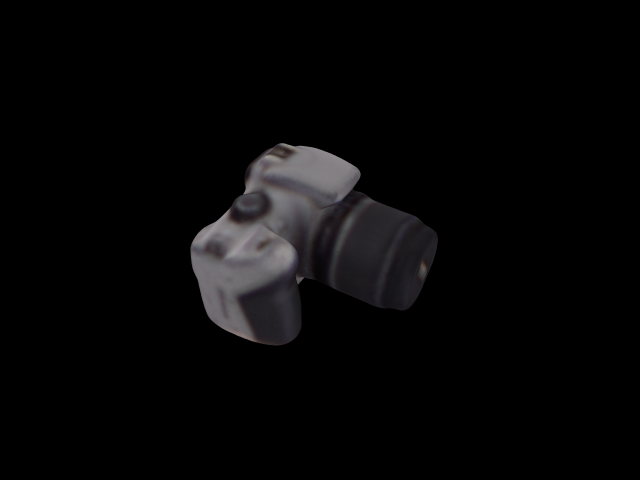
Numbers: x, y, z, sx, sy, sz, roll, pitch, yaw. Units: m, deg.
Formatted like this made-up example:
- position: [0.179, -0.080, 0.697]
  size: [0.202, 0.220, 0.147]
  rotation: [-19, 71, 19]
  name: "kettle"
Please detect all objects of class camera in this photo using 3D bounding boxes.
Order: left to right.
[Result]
- position: [0.004, 0.001, 0.400]
  size: [0.136, 0.101, 0.143]
  rotation: [22, 49, 21]
  name: "camera"
